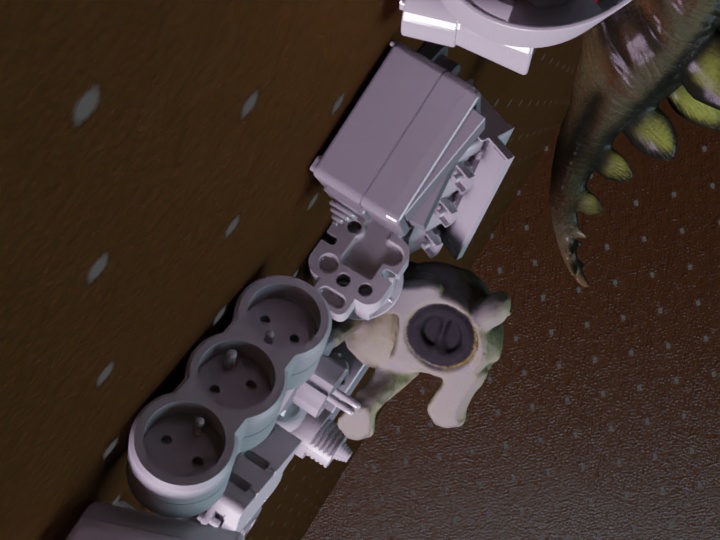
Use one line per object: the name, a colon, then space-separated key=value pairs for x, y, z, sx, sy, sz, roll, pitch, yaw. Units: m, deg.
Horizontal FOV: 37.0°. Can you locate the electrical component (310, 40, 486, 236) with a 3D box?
electrical component: x=0.020 y=-0.059 z=0.567 sx=0.096 sy=0.061 sz=0.062 roll=-57 pitch=173 yaw=-1

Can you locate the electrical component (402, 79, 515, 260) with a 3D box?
electrical component: x=0.049 y=-0.062 z=0.720 sx=0.063 sy=0.078 sz=0.121 roll=-29 pitch=160 yaw=-26

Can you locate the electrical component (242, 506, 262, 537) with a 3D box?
electrical component: x=-0.110 y=0.183 z=0.767 sx=0.080 sy=0.051 sz=0.080 roll=-56 pitch=173 yaw=-11

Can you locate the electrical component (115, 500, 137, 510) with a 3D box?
electrical component: x=-0.137 y=0.179 z=0.598 sx=0.076 sy=0.047 sz=0.065 roll=-53 pitch=171 yaw=-25

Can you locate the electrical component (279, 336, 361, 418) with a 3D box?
electrical component: x=-0.034 y=0.069 z=0.689 sx=0.047 sy=0.077 sz=0.066 roll=-59 pitch=173 yaw=10

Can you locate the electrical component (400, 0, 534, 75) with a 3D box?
electrical component: x=0.051 y=-0.119 z=0.499 sx=0.044 sy=0.065 sz=0.044 roll=15 pitch=90 yaw=-84

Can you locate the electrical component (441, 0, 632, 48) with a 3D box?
electrical component: x=0.074 y=-0.141 z=0.437 sx=0.099 sy=0.099 sz=0.064 roll=-57 pitch=179 yaw=-3

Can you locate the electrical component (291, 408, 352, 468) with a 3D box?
electrical component: x=-0.042 y=0.127 z=0.856 sx=0.043 sy=0.081 sz=0.043 roll=-56 pitch=172 yaw=-11

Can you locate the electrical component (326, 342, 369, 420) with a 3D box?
electrical component: x=-0.027 y=0.086 z=0.920 sx=0.083 sy=0.047 sz=0.075 roll=-56 pitch=170 yaw=-3

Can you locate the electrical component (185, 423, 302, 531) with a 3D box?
electrical component: x=-0.086 y=0.130 z=0.684 sx=0.050 sy=0.056 sz=0.089 roll=-61 pitch=171 yaw=29

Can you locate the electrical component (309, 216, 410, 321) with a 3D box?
electrical component: x=0.000 y=0.000 z=0.700 sx=0.078 sy=0.058 sz=0.057 roll=-56 pitch=170 yaw=-14

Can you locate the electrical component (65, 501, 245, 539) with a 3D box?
electrical component: x=-0.109 y=0.154 z=0.521 sx=0.061 sy=0.096 sz=0.061 roll=-80 pitch=-177 yaw=-78

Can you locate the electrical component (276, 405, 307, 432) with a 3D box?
electrical component: x=-0.060 y=0.099 z=0.773 sx=0.043 sy=0.043 sz=0.062 roll=-51 pitch=171 yaw=-41

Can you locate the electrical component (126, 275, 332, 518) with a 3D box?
electrical component: x=-0.069 y=0.071 z=0.566 sx=0.138 sy=0.052 sz=0.073 roll=-52 pitch=171 yaw=-34
